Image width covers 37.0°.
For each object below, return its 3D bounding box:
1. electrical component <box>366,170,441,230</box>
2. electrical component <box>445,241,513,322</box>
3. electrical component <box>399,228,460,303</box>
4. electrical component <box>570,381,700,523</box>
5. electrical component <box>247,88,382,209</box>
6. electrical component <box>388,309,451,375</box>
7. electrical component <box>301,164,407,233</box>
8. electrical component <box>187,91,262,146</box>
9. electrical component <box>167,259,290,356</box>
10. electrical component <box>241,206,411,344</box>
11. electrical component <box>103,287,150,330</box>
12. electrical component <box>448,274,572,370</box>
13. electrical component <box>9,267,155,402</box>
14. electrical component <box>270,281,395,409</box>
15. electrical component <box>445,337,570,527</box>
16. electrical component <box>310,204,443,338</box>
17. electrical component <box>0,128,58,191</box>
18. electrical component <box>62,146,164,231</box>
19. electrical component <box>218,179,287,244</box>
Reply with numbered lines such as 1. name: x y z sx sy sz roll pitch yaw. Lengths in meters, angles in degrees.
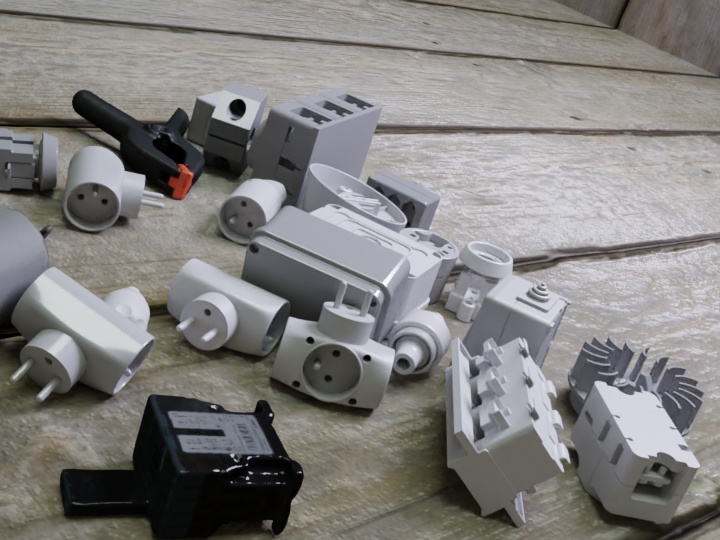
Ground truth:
1. electrical component: 0.045 -0.066 1.065 0.066 0.047 0.077 27 25 18
2. electrical component: 0.104 0.009 0.936 0.048 0.055 0.066 23 24 8
3. electrical component: 0.053 -0.003 0.934 0.055 0.047 0.055 16 24 -7
4. electrical component: 0.185 0.127 0.738 0.050 0.055 0.089 13 24 -13
5. electrical component: -0.046 -0.122 1.066 0.062 0.089 0.150 26 25 16
6. electrical component: 0.041 0.057 0.800 0.043 0.043 0.062 23 26 10
7. electrical component: -0.007 -0.052 0.974 0.099 0.064 0.099 16 24 -7
8. electrical component: -0.127 -0.148 1.116 0.077 0.047 0.066 26 25 15
9. electrical component: -0.099 0.032 0.750 0.077 0.043 0.079 24 24 12
10. electrical component: -0.029 0.013 0.794 0.113 0.078 0.057 24 36 12
11. electrical component: -0.159 0.028 0.725 0.035 0.035 0.061 15 21 -8
12. electrical component: 0.113 0.047 0.807 0.061 0.096 0.062 25 25 16
13. electrical component: -0.178 0.048 0.652 0.077 0.044 0.079 35 45 1
14. electrical component: -0.013 0.047 0.736 0.077 0.079 0.044 18 12 -3
15. electrical component: 0.095 0.098 0.711 0.078 0.063 0.121 56 16 -18
16. electrical component: 0.000 0.000 0.876 0.113 0.057 0.078 26 25 16
17. electrical component: -0.277 -0.090 0.882 0.055 0.048 0.066 2 28 -17
18. electrical component: -0.200 -0.063 0.881 0.079 0.044 0.077 11 25 -17
19. electrical component: -0.093 -0.057 0.948 0.043 0.043 0.081 20 23 3
